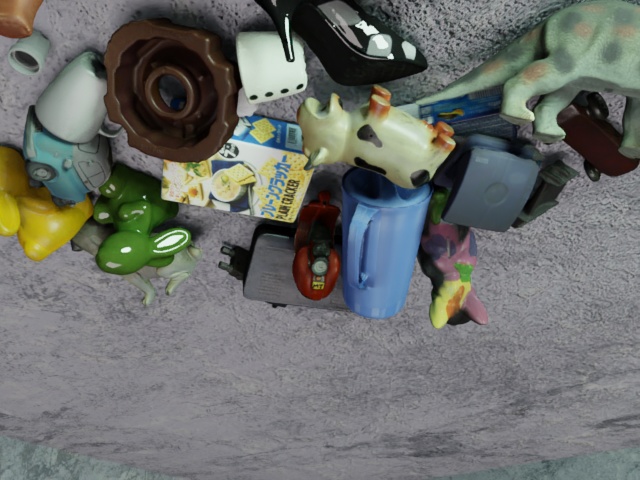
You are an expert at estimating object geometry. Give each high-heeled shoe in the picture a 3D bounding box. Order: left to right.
[{"bbox_3d":[0.028,-0.265,0.628,0.249,0.145,0.086,-7,177,-39],"label":"high-heeled shoe"}]

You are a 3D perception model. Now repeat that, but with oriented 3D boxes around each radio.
[{"bbox_3d":[-0.020,0.051,0.982,0.230,0.073,0.131,8,105,-12],"label":"radio"}]

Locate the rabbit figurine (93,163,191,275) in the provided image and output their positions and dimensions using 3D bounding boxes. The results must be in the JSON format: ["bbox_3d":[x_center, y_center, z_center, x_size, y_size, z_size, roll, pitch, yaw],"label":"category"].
[{"bbox_3d":[-0.302,-0.009,0.875,0.159,0.170,0.121,25,138,-27],"label":"rabbit figurine"}]

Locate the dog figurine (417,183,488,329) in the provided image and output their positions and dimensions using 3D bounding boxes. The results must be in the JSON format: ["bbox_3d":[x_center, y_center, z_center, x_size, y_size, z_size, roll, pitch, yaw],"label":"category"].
[{"bbox_3d":[0.211,0.033,0.874,0.109,0.219,0.191,-7,144,5],"label":"dog figurine"}]

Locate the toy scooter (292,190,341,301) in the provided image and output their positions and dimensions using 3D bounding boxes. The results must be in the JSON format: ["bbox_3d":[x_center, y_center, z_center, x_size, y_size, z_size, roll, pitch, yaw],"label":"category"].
[{"bbox_3d":[-0.002,-0.003,0.855,0.075,0.184,0.135,5,150,-8],"label":"toy scooter"}]

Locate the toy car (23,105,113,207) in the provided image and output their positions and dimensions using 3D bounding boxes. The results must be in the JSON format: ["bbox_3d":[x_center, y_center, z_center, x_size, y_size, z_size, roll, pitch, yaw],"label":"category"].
[{"bbox_3d":[-0.359,-0.119,0.786,0.103,0.109,0.161,-8,150,-5],"label":"toy car"}]

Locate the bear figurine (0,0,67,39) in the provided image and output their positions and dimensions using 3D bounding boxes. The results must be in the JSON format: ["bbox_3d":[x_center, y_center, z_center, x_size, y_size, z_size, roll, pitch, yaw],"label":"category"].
[{"bbox_3d":[-0.237,-0.281,0.543,0.196,0.132,0.120,7,149,2],"label":"bear figurine"}]

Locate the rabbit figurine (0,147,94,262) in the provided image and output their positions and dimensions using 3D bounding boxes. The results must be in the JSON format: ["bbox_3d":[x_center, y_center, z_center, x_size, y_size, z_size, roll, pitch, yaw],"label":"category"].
[{"bbox_3d":[-0.480,-0.059,0.855,0.122,0.162,0.173,-2,128,26],"label":"rabbit figurine"}]

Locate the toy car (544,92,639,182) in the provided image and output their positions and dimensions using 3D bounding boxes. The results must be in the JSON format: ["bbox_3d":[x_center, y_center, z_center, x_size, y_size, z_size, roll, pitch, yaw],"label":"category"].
[{"bbox_3d":[0.388,-0.145,0.760,0.202,0.053,0.089,23,150,-32],"label":"toy car"}]

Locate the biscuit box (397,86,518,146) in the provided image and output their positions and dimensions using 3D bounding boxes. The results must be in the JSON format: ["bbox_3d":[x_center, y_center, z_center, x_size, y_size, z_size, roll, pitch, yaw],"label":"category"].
[{"bbox_3d":[0.167,-0.157,0.747,0.203,0.059,0.062,-8,142,14],"label":"biscuit box"}]

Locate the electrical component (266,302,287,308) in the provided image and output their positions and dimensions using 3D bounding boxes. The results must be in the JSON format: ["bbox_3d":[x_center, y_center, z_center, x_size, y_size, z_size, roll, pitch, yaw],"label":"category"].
[{"bbox_3d":[-0.083,0.095,1.093,0.048,0.075,0.119,21,143,-24],"label":"electrical component"}]

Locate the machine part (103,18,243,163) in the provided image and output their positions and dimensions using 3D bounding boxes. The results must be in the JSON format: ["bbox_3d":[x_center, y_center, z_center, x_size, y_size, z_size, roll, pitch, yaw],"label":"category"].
[{"bbox_3d":[-0.180,-0.183,0.665,0.180,0.056,0.179,5,116,11],"label":"machine part"}]

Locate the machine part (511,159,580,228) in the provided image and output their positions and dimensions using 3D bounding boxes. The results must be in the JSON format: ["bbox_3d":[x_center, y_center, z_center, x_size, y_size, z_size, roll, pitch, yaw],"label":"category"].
[{"bbox_3d":[0.354,-0.069,0.855,0.084,0.039,0.138,-20,152,-15],"label":"machine part"}]

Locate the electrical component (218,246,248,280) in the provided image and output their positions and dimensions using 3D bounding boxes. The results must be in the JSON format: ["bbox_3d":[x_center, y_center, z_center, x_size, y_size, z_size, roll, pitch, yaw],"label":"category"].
[{"bbox_3d":[-0.153,0.048,1.037,0.094,0.063,0.021,27,136,-32],"label":"electrical component"}]

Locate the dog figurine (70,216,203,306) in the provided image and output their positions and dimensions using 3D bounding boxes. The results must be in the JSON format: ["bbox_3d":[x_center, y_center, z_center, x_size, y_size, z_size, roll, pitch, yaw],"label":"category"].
[{"bbox_3d":[-0.327,0.007,0.959,0.172,0.121,0.190,-34,122,15],"label":"dog figurine"}]

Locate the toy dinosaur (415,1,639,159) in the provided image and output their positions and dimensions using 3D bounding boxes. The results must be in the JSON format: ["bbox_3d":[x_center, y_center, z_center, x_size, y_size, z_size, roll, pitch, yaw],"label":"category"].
[{"bbox_3d":[0.332,-0.206,0.620,0.405,0.192,0.131,14,178,6],"label":"toy dinosaur"}]

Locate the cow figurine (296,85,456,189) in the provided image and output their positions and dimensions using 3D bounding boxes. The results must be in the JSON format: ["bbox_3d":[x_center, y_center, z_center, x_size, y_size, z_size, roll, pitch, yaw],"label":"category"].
[{"bbox_3d":[0.060,-0.127,0.692,0.195,0.085,0.127,25,119,-9],"label":"cow figurine"}]

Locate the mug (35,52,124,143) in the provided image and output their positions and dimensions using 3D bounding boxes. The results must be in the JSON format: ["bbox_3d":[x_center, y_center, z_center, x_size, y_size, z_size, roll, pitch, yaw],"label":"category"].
[{"bbox_3d":[-0.304,-0.185,0.713,0.109,0.081,0.107,31,127,-26],"label":"mug"}]

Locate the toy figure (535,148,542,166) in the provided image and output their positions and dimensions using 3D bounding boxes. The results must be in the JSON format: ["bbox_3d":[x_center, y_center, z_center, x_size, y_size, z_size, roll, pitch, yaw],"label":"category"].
[{"bbox_3d":[0.292,-0.085,0.844,0.064,0.058,0.154,12,148,-5],"label":"toy figure"}]

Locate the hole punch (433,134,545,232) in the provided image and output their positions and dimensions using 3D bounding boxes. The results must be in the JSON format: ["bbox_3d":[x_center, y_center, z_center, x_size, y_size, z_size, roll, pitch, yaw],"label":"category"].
[{"bbox_3d":[0.229,-0.076,0.739,0.142,0.092,0.115,11,144,-13],"label":"hole punch"}]
